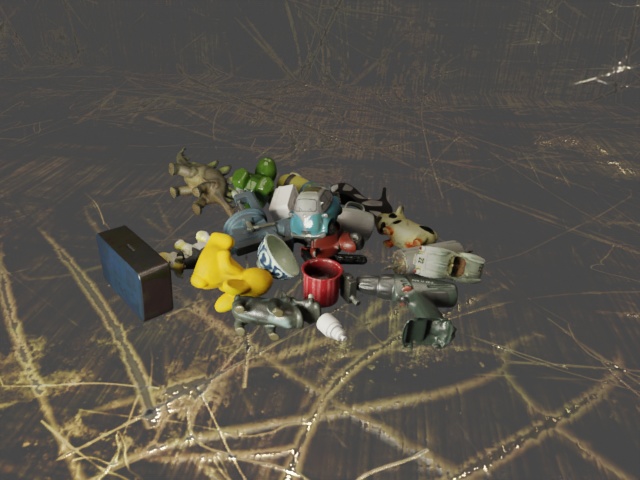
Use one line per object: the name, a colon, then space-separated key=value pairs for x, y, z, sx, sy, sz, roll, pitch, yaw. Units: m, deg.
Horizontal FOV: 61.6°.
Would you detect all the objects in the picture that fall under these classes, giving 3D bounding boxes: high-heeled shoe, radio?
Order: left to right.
radio: x=-0.407 y=0.071 z=1.178 sx=0.073 sy=0.131 sz=0.230 roll=-20 pitch=36 yaw=-35
high-heeled shoe: x=0.100 y=-0.095 z=1.616 sx=0.249 sy=0.086 sz=0.145 roll=-3 pitch=56 yaw=26

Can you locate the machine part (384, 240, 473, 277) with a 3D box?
machine part: x=0.269 y=0.049 z=1.330 sx=0.243 sy=0.079 sz=0.079 roll=-10 pitch=31 yaw=-21

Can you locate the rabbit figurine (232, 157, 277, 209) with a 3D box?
rabbit figurine: x=-0.170 y=-0.167 z=1.606 sx=0.121 sy=0.158 sz=0.170 roll=13 pitch=49 yaw=14

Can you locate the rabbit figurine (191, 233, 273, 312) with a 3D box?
rabbit figurine: x=-0.191 y=0.080 z=1.208 sx=0.173 sy=0.121 sz=0.162 roll=21 pitch=32 yaw=-6

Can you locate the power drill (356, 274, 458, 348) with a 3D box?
power drill: x=0.194 y=0.145 z=1.161 sx=0.232 sy=0.085 sz=0.207 roll=3 pitch=21 yaw=-5

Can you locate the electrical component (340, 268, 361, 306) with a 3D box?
electrical component: x=0.065 y=0.107 z=1.220 sx=0.021 sy=0.063 sz=0.094 roll=-11 pitch=33 yaw=-24

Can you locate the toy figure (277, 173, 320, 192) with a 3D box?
toy figure: x=-0.052 y=-0.150 z=1.653 sx=0.180 sy=0.082 sz=0.089 roll=31 pitch=21 yaw=29

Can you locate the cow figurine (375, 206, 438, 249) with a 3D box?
cow figurine: x=0.229 y=-0.026 z=1.455 sx=0.127 sy=0.085 sz=0.195 roll=-29 pitch=39 yaw=-34

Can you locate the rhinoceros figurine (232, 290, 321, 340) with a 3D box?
rhinoceros figurine: x=-0.092 y=0.153 z=1.127 sx=0.190 sy=0.073 sz=0.112 roll=2 pitch=18 yaw=3

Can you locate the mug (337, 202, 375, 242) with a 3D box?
mug: x=0.084 y=-0.057 z=1.453 sx=0.107 sy=0.081 sz=0.109 roll=14 pitch=65 yaw=-21

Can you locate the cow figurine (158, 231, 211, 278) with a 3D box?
cow figurine: x=-0.312 y=0.045 z=1.305 sx=0.098 sy=0.068 sz=0.167 roll=29 pitch=39 yaw=30

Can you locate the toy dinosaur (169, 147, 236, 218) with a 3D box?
toy dinosaur: x=-0.372 y=-0.190 z=1.692 sx=0.198 sy=0.105 sz=0.472 roll=-12 pitch=41 yaw=-39

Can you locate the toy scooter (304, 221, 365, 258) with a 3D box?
toy scooter: x=0.009 y=-0.004 z=1.335 sx=0.135 sy=0.075 sz=0.184 roll=-23 pitch=35 yaw=-30

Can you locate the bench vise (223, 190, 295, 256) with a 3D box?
bench vise: x=-0.164 y=-0.055 z=1.419 sx=0.224 sy=0.128 sz=0.241 roll=-25 pitch=54 yaw=-9

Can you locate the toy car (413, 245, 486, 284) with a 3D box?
toy car: x=0.305 y=0.059 z=1.267 sx=0.201 sy=0.073 sz=0.056 roll=10 pitch=4 yaw=-28

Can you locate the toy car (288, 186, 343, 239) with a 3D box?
toy car: x=-0.009 y=-0.077 z=1.291 sx=0.109 sy=0.102 sz=0.162 roll=5 pitch=38 yaw=24

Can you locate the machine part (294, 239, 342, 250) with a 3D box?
machine part: x=-0.003 y=-0.004 z=1.445 sx=0.139 sy=0.039 sz=0.084 roll=10 pitch=24 yaw=16

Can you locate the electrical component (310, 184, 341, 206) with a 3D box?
electrical component: x=-0.001 y=-0.089 z=1.498 sx=0.115 sy=0.134 sz=0.058 roll=1 pitch=29 yaw=-7
